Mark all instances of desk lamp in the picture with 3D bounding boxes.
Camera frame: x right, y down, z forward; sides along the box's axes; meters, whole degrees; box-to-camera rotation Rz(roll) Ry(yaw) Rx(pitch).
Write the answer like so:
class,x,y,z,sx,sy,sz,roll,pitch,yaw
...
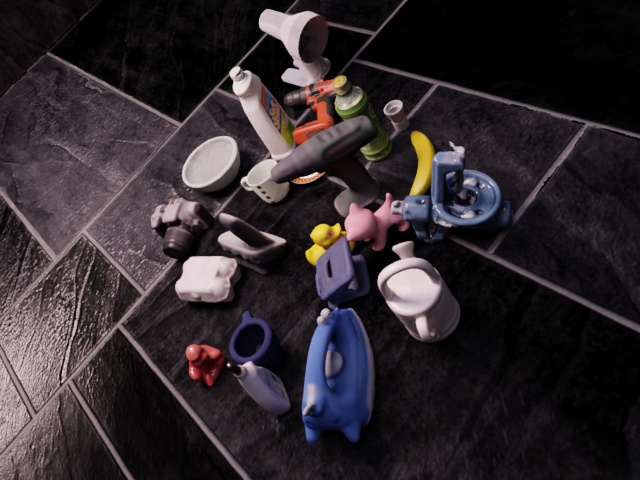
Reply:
class,x,y,z,sx,sy,sz,roll,pitch,yaw
desk lamp,-0.057,-0.503,1.492,0.202,0.214,0.118,25,74,40

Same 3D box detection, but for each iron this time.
class,x,y,z,sx,sy,sz,roll,pitch,yaw
iron,0.018,0.208,0.986,0.118,0.142,0.258,-11,53,24

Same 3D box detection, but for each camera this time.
class,x,y,z,sx,sy,sz,roll,pitch,yaw
camera,-0.357,-0.027,1.408,0.142,0.101,0.137,-6,55,27

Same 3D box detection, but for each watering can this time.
class,x,y,z,sx,sy,sz,roll,pitch,yaw
watering can,0.156,0.083,0.957,0.101,0.195,0.172,-37,47,3

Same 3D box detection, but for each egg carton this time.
class,x,y,z,sx,sy,sz,roll,pitch,yaw
egg carton,-0.251,0.091,1.281,0.149,0.070,0.107,-3,57,29

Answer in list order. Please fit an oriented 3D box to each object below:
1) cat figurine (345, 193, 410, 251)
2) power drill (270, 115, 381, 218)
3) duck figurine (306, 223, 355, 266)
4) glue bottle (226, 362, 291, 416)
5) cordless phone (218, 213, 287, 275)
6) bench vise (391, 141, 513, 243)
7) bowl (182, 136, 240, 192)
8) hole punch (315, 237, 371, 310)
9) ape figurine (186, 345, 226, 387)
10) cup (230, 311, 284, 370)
class,x,y,z,sx,sy,sz,roll,pitch,yaw
cat figurine,0.102,-0.039,1.129,0.128,0.118,0.067,-41,47,-1
power drill,0.034,-0.141,1.182,0.229,0.209,0.075,-39,47,1
duck figurine,0.011,0.004,1.175,0.104,0.086,0.077,-30,48,9
glue bottle,-0.114,0.251,1.012,0.037,0.174,0.078,-33,47,7
cordless phone,-0.171,-0.015,1.230,0.147,0.186,0.094,14,66,37
bench vise,0.219,-0.072,1.013,0.207,0.220,0.121,-21,50,17
bowl,-0.268,-0.184,1.485,0.167,0.075,0.167,-16,51,21
hole punch,0.035,0.065,1.114,0.101,0.091,0.108,-22,49,16
ape figurine,-0.236,0.240,1.149,0.077,0.092,0.076,-28,48,11
cup,-0.115,0.200,1.103,0.091,0.095,0.117,-29,48,10
